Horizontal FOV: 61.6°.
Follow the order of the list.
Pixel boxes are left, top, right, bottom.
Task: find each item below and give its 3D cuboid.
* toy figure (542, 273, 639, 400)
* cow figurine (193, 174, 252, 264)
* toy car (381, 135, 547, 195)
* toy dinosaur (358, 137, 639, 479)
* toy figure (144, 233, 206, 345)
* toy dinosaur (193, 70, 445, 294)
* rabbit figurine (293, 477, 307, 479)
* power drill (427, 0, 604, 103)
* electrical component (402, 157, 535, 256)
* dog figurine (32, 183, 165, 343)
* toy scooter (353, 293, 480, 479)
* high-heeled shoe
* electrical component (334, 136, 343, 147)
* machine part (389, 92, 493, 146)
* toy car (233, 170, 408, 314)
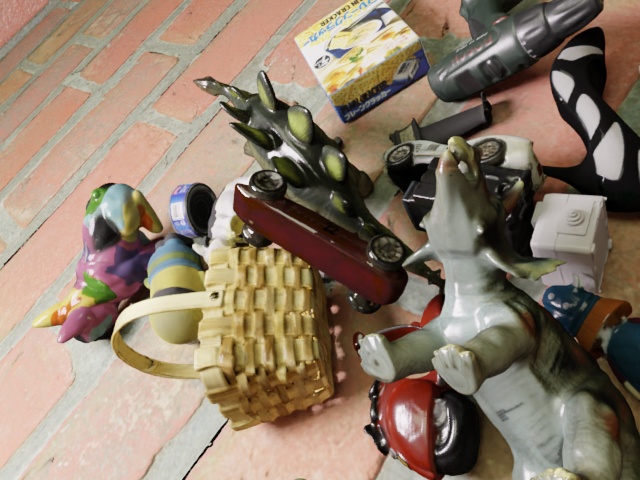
[{"bbox_3d":[0.260,0.087,0.460,0.064,0.057,0.155,-39,40,-7],"label":"toy figure"},{"bbox_3d":[-0.134,-0.015,0.778,0.098,0.068,0.167,-3,52,37],"label":"cow figurine"},{"bbox_3d":[0.156,-0.080,0.622,0.202,0.073,0.056,8,53,48],"label":"toy car"},{"bbox_3d":[0.175,0.120,0.423,0.192,0.405,0.131,-27,-9,-36],"label":"toy dinosaur"},{"bbox_3d":[-0.198,0.066,0.740,0.082,0.089,0.180,-57,41,33],"label":"toy figure"},{"bbox_3d":[-0.013,-0.086,0.664,0.472,0.198,0.105,41,91,21],"label":"toy dinosaur"},{"bbox_3d":[-0.046,0.291,0.448,0.159,0.121,0.170,-31,11,-36],"label":"rabbit figurine"},{"bbox_3d":[0.251,-0.290,0.708,0.232,0.086,0.207,-29,41,42],"label":"power drill"},{"bbox_3d":[0.158,-0.027,0.570,0.134,0.114,0.058,14,61,39],"label":"electrical component"},{"bbox_3d":[-0.327,0.044,0.787,0.109,0.191,0.219,15,50,32],"label":"dog figurine"},{"bbox_3d":[0.086,0.134,0.521,0.135,0.075,0.184,-6,51,28],"label":"toy scooter"},{"bbox_3d":[0.324,-0.142,0.580,0.145,0.086,0.248,13,70,36],"label":"high-heeled shoe"},{"bbox_3d":[-0.007,-0.122,0.811,0.063,0.021,0.094,27,74,43],"label":"electrical component"},{"bbox_3d":[0.161,-0.146,0.714,0.139,0.039,0.084,-25,39,17],"label":"machine part"},{"bbox_3d":[-0.001,-0.002,0.550,0.202,0.089,0.053,31,52,14],"label":"toy car"}]
